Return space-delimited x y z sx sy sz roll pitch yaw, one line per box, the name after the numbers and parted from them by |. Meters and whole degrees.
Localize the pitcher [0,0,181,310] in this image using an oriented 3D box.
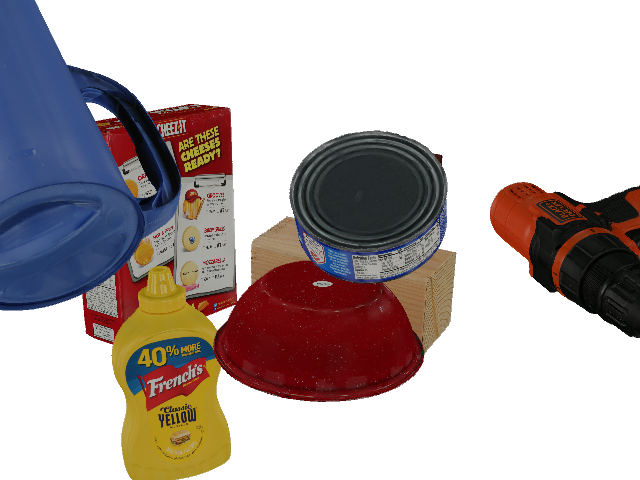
-0.215 -0.083 0.763 0.145 0.243 0.149 -36 -31 14 | pitcher

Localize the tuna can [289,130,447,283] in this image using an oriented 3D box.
0.027 -0.019 0.590 0.086 0.086 0.034 0 -38 8 | tuna can

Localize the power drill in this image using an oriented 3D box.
0.235 -0.003 0.731 0.187 0.057 0.185 -10 29 -18 | power drill

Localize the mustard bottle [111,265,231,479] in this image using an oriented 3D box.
-0.133 0.114 0.938 0.096 0.192 0.058 -8 20 -15 | mustard bottle

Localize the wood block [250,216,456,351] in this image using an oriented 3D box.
0.034 0.047 1.175 0.206 0.091 0.090 13 26 24 | wood block

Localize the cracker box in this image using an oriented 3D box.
-0.164 -0.020 1.071 0.072 0.214 0.163 11 20 37 | cracker box

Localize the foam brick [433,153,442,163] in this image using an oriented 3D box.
0.080 -0.036 0.962 0.053 0.078 0.051 6 32 10 | foam brick

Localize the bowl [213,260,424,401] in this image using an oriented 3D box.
0.000 0.057 0.805 0.162 0.055 0.162 2 22 -1 | bowl
